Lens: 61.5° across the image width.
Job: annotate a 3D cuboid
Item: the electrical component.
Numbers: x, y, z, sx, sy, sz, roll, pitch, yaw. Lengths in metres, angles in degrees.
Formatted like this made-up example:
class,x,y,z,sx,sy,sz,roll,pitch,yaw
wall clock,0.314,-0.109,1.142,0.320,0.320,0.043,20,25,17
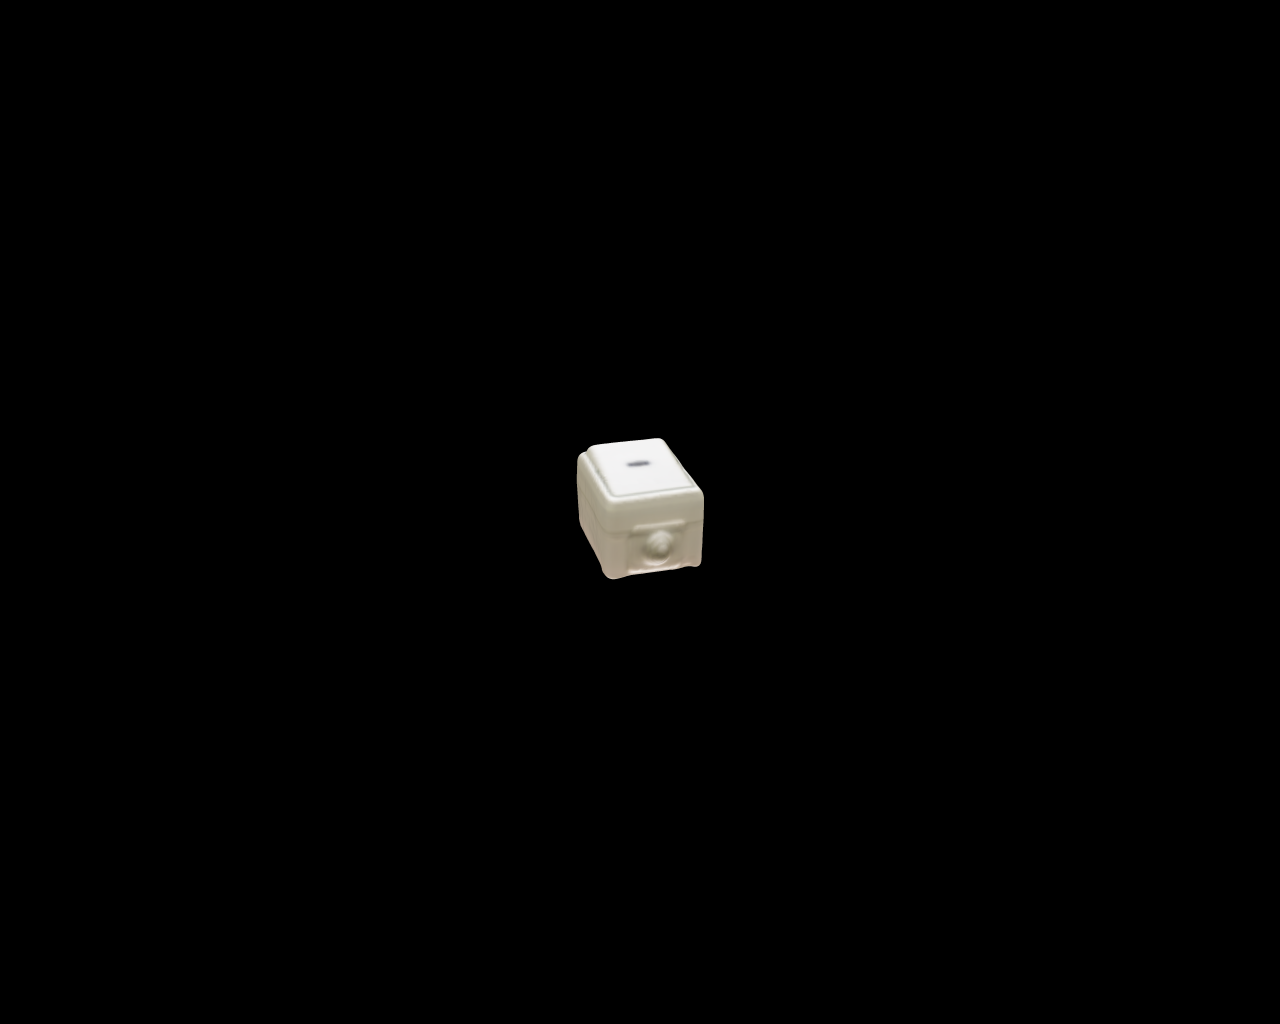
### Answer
class,x,y,z,sx,sy,sz,roll,pitch,yaw
electrical component,0.001,-0.003,0.650,0.062,0.061,0.096,-7,27,-14
